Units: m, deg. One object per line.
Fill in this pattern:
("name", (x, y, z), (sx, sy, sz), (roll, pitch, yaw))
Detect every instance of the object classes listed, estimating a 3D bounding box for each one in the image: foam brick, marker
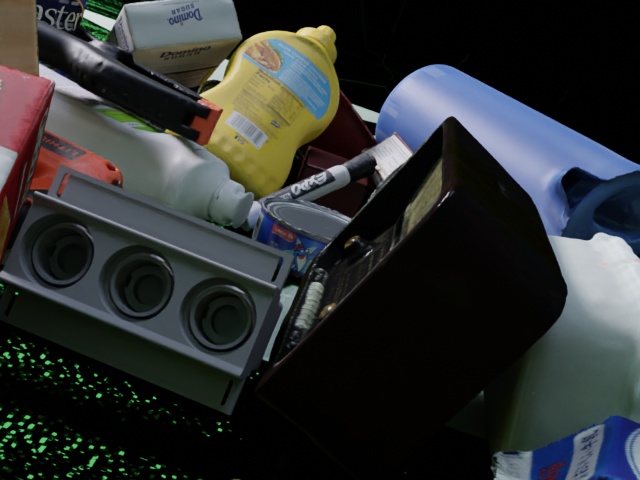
("foam brick", (0.006, -0.038, 0.871), (0.053, 0.051, 0.078), (19, 15, -4))
("marker", (-0.007, -0.038, 0.802), (0.121, 0.020, 0.020), (-25, 37, -25))

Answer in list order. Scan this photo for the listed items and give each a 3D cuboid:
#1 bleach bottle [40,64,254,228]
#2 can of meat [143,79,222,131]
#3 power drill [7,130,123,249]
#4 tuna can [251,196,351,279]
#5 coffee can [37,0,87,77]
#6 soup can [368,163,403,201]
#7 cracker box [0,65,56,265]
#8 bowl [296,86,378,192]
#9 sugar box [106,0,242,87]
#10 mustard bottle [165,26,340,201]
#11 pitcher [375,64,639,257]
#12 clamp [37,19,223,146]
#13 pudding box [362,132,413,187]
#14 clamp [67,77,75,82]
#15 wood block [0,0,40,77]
("bleach bottle", (-0.164, -0.072, 0.761), (0.251, 0.068, 0.102), (26, 15, 16))
("can of meat", (-0.090, -0.100, 0.914), (0.101, 0.057, 0.084), (6, -3, -43))
("power drill", (-0.209, -0.028, 0.563), (0.184, 0.057, 0.187), (28, 20, 17))
("tuna can", (-0.005, 0.001, 0.752), (0.086, 0.034, 0.086), (18, 15, -5))
("coffee can", (-0.251, -0.181, 0.885), (0.102, 0.140, 0.103), (18, 15, -5))
("soup can", (0.087, -0.001, 0.741), (0.102, 0.068, 0.068), (40, 7, -23))
("cracker box", (-0.200, -0.009, 0.379), (0.164, 0.072, 0.213), (16, 31, -11))
("bowl", (0.001, -0.098, 0.984), (0.162, 0.055, 0.162), (53, -3, 3))
("sugar box", (-0.138, -0.154, 0.911), (0.093, 0.048, 0.176), (-11, -9, -25))
("mustard bottle", (-0.038, -0.113, 0.857), (0.096, 0.058, 0.191), (38, 55, -5))
("pitcher", (0.162, -0.048, 0.913), (0.144, 0.149, 0.243), (-10, 37, -36))
("clamp", (-0.153, -0.123, 0.765), (0.210, 0.036, 0.164), (28, 10, 16))
("pudding box", (0.075, -0.029, 0.856), (0.039, 0.090, 0.113), (-27, 20, -1))
("clamp", (-0.210, -0.147, 1.017), (0.171, 0.039, 0.120), (-1, 19, -42))
("wood block", (-0.267, -0.117, 0.603), (0.205, 0.090, 0.091), (-3, 1, -16))
